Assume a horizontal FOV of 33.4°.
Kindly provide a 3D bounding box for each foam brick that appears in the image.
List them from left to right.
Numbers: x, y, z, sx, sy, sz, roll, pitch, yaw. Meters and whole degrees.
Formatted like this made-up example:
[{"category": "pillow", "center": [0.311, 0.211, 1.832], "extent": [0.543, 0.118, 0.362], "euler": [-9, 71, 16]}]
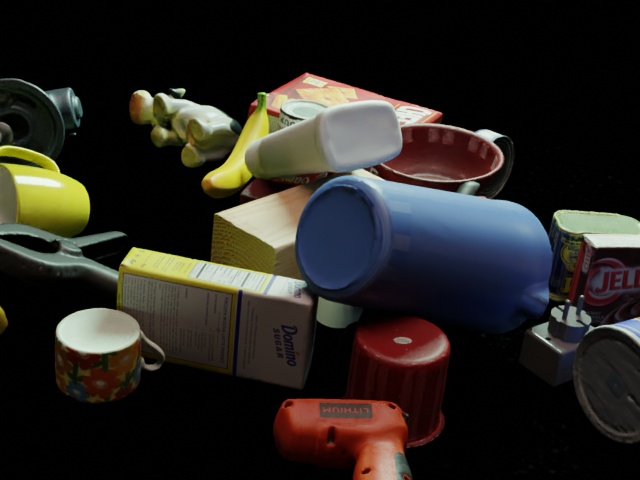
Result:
[{"category": "foam brick", "center": [-0.047, -0.030, 1.195], "extent": [0.078, 0.053, 0.051], "euler": [13, 28, 11]}]

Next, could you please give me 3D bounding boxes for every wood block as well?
[{"category": "wood block", "center": [-0.007, 0.002, 1.099], "extent": [0.090, 0.091, 0.205], "euler": [29, 34, 35]}]

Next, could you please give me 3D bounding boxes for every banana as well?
[{"category": "banana", "center": [-0.101, -0.100, 1.300], "extent": [0.037, 0.069, 0.197], "euler": [-2, 39, 22]}]

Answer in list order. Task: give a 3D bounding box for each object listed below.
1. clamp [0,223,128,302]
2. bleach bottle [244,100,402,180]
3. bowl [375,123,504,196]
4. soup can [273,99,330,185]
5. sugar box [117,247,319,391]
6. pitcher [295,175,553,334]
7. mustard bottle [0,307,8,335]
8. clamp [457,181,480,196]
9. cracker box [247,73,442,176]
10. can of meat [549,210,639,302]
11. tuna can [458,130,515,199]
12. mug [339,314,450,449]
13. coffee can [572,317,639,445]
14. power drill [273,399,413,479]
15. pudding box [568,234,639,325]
[{"category": "clamp", "center": [-0.245, 0.016, 1.024], "extent": [0.209, 0.036, 0.165], "euler": [16, 16, -32]}, {"category": "bleach bottle", "center": [-0.020, -0.099, 1.169], "extent": [0.102, 0.068, 0.251], "euler": [-14, 4, -31]}, {"category": "bowl", "center": [0.133, -0.081, 1.257], "extent": [0.162, 0.055, 0.162], "euler": [2, 29, -2]}, {"category": "soup can", "center": [-0.021, -0.113, 1.305], "extent": [0.068, 0.102, 0.068], "euler": [6, 28, -3]}, {"category": "sugar box", "center": [-0.092, 0.069, 0.949], "extent": [0.176, 0.093, 0.048], "euler": [10, 28, 6]}, {"category": "pitcher", "center": [0.088, 0.008, 0.976], "extent": [0.149, 0.145, 0.242], "euler": [-17, -18, 40]}, {"category": "mustard bottle", "center": [-0.361, 0.025, 0.983], "extent": [0.192, 0.058, 0.096], "euler": [37, -3, 45]}, {"category": "clamp", "center": [0.139, 0.019, 1.131], "extent": [0.171, 0.039, 0.120], "euler": [-32, 77, -29]}, {"category": "cracker box", "center": [0.033, -0.149, 1.418], "extent": [0.214, 0.072, 0.164], "euler": [19, 30, 22]}, {"category": "can of meat", "center": [0.290, 0.018, 1.139], "extent": [0.102, 0.084, 0.057], "euler": [4, 28, -6]}, {"category": "tuna can", "center": [0.205, -0.094, 1.335], "extent": [0.034, 0.086, 0.085], "euler": [27, 33, 36]}, {"category": "mug", "center": [0.058, 0.111, 0.912], "extent": [0.093, 0.081, 0.117], "euler": [-14, 34, -34]}, {"category": "coffee can", "center": [0.309, 0.113, 0.940], "extent": [0.140, 0.103, 0.103], "euler": [-10, 32, -29]}, {"category": "power drill", "center": [0.011, 0.193, 0.775], "extent": [0.184, 0.057, 0.187], "euler": [5, 30, -11]}, {"category": "pudding box", "center": [0.316, 0.040, 1.095], "extent": [0.113, 0.090, 0.039], "euler": [-1, 27, -14]}]
